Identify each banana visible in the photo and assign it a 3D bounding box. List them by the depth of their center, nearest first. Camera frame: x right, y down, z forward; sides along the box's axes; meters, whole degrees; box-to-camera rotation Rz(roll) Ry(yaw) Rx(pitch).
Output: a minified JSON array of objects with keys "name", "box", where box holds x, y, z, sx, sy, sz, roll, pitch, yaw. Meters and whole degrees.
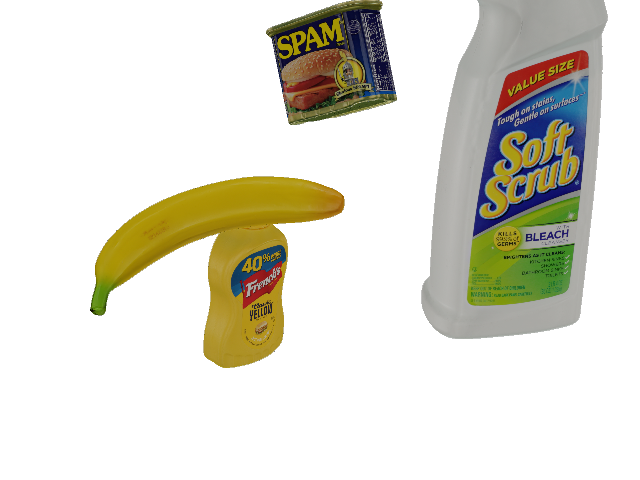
[{"name":"banana","box":[-0.082,-0.009,0.772,0.197,0.070,0.037,-25,-25,-11]}]

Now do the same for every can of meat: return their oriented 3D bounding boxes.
[{"name":"can of meat","box":[0.010,-0.149,0.904,0.102,0.084,0.057,-10,2,36]}]

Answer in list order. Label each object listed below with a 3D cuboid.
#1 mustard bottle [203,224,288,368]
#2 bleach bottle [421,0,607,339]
[{"name":"mustard bottle","box":[-0.077,0.036,1.140,0.096,0.192,0.058,-18,33,-41]},{"name":"bleach bottle","box":[0.113,-0.066,0.629,0.102,0.251,0.068,-5,27,-6]}]
